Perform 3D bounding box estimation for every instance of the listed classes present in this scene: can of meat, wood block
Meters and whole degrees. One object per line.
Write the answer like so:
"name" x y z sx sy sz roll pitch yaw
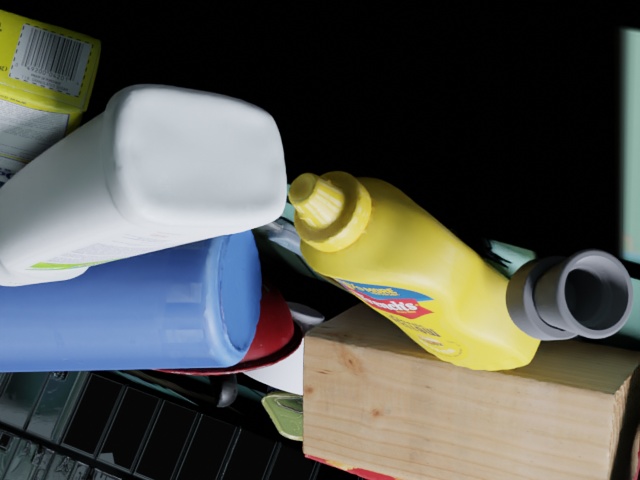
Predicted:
"can of meat" -0.015 0.140 1.057 0.057 0.084 0.102 0 146 16
"wood block" 0.099 0.109 0.706 0.206 0.090 0.090 8 -164 27

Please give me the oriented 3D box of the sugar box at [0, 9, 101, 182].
"sugar box" -0.176 -0.074 0.583 0.093 0.048 0.176 17 167 -14

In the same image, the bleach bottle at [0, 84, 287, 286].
"bleach bottle" -0.133 -0.014 0.581 0.102 0.068 0.251 2 167 -43

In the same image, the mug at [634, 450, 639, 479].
"mug" 0.251 0.187 0.885 0.117 0.081 0.093 14 164 28

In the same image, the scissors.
"scissors" -0.005 0.001 0.702 0.096 0.016 0.201 6 160 42

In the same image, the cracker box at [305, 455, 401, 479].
"cracker box" 0.113 0.189 1.002 0.214 0.072 0.164 18 -170 15

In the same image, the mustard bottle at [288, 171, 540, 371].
"mustard bottle" 0.045 0.014 0.588 0.096 0.058 0.191 16 166 42

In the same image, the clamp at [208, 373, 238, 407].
"clamp" -0.101 0.103 1.011 0.165 0.036 0.209 23 -166 29

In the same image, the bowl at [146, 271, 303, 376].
"bowl" -0.093 0.052 0.856 0.162 0.055 0.162 3 -163 -1

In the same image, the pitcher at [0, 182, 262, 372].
"pitcher" -0.172 0.025 0.745 0.243 0.145 0.149 0 -179 14
